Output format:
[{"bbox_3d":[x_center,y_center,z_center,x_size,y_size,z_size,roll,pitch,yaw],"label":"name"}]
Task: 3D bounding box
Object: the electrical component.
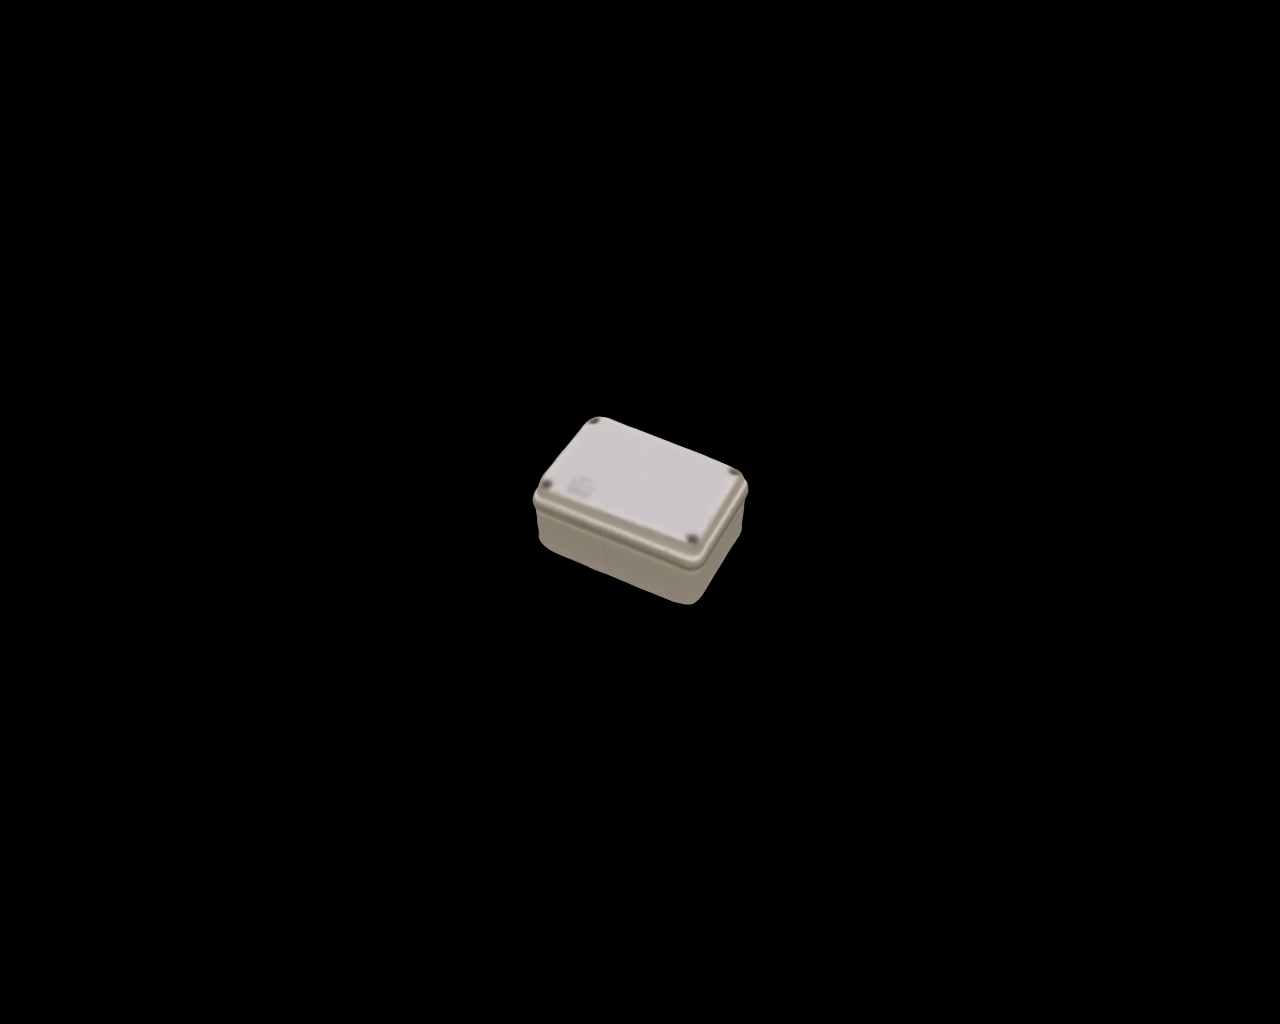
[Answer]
[{"bbox_3d":[0.001,-0.003,0.650,0.113,0.078,0.057,22,-38,18],"label":"electrical component"}]
